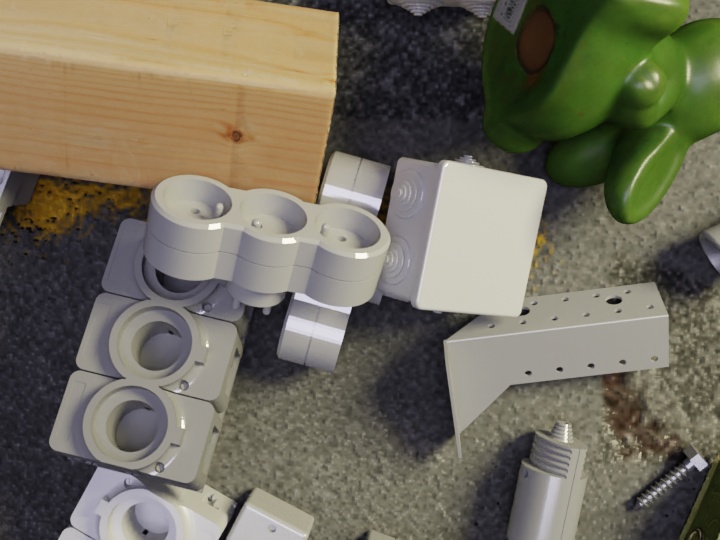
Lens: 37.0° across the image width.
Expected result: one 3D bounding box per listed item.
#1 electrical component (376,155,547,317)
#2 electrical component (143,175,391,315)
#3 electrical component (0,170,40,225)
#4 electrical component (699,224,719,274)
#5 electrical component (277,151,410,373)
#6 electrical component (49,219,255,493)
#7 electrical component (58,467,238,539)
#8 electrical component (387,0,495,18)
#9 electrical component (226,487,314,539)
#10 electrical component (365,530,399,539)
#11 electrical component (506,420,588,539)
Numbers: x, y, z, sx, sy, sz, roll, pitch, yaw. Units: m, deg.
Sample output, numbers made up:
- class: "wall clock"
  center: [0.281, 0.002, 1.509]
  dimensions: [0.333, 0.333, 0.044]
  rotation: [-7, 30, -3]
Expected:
- class: "electrical component"
  center: [0.061, -0.021, 0.664]
  dimensions: [0.100, 0.048, 0.099]
  rotation: [6, 97, -38]
- class: "electrical component"
  center: [-0.058, -0.004, 0.631]
  dimensions: [0.138, 0.052, 0.073]
  rotation: [10, 126, -9]
- class: "electrical component"
  center: [-0.235, -0.066, 0.695]
  dimensions: [0.042, 0.064, 0.081]
  rotation: [24, 96, 3]
- class: "electrical component"
  center: [0.253, -0.023, 0.674]
  dimensions: [0.065, 0.044, 0.044]
  rotation: [-34, 92, 2]
- class: "electrical component"
  center: [0.000, 0.000, 0.688]
  dimensions: [0.074, 0.052, 0.138]
  rotation: [16, 96, 0]
- class: "electrical component"
  center: [-0.123, 0.052, 0.671]
  dimensions: [0.089, 0.061, 0.150]
  rotation: [13, 73, 3]
- class: "electrical component"
  center: [-0.160, 0.205, 0.715]
  dimensions: [0.089, 0.061, 0.150]
  rotation: [30, 97, 1]
- class: "electrical component"
  center: [0.058, -0.208, 0.667]
  dimensions: [0.100, 0.048, 0.099]
  rotation: [3, 95, 4]
- class: "electrical component"
  center: [-0.072, 0.197, 0.700]
  dimensions: [0.047, 0.075, 0.083]
  rotation: [27, 97, 1]
- class: "electrical component"
  center: [-0.009, 0.216, 0.711]
  dimensions: [0.076, 0.047, 0.083]
  rotation: [20, 96, 3]
- class: "electrical component"
  center: [0.124, 0.137, 0.696]
  dimensions: [0.043, 0.043, 0.081]
  rotation: [11, 96, 3]
